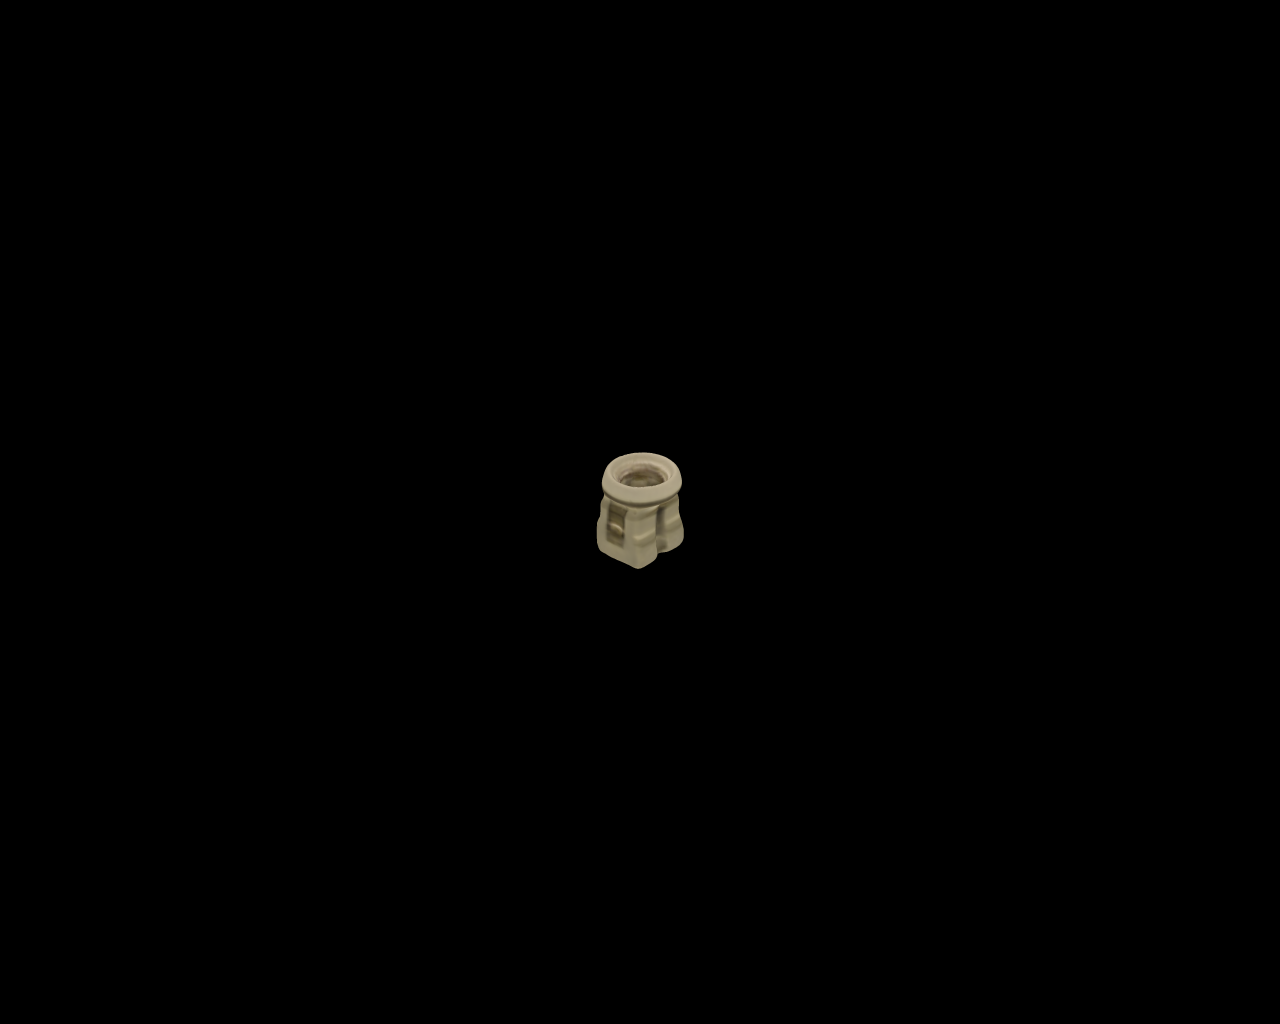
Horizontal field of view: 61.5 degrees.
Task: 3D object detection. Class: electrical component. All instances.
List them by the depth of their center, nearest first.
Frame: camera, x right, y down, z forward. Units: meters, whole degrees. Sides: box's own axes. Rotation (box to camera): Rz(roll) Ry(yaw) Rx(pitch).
[{"bbox_3d":[0.001,-0.003,0.650,0.048,0.055,0.066,24,39,34],"label":"electrical component"}]
